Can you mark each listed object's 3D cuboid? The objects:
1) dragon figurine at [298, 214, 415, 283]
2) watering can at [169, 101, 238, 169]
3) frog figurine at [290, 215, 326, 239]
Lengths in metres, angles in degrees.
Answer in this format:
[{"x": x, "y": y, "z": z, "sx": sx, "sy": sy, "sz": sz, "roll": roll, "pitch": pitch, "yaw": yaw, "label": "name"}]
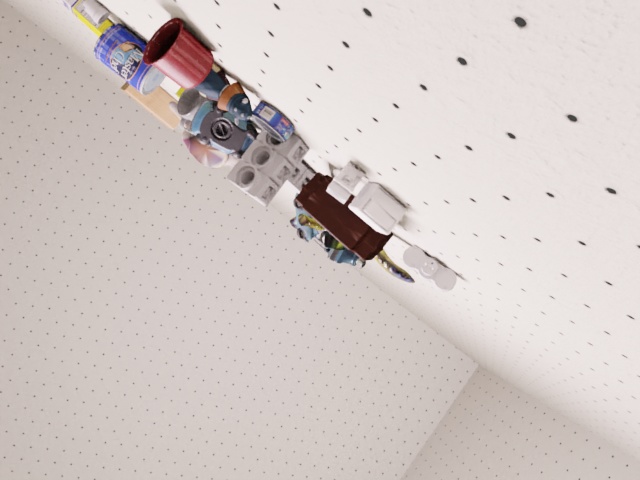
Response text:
[{"x": 0.076, "y": -0.044, "z": 1.338, "sx": 0.410, "sy": 0.121, "sz": 0.245, "roll": 40, "pitch": -165, "yaw": -3, "label": "dragon figurine"}, {"x": -0.359, "y": -0.319, "z": 1.590, "sx": 0.347, "sy": 0.103, "sz": 0.226, "roll": 35, "pitch": -166, "yaw": -1, "label": "watering can"}, {"x": 0.005, "y": -0.080, "z": 1.584, "sx": 0.136, "sy": 0.125, "sz": 0.157, "roll": 47, "pitch": 137, "yaw": -13, "label": "frog figurine"}]
